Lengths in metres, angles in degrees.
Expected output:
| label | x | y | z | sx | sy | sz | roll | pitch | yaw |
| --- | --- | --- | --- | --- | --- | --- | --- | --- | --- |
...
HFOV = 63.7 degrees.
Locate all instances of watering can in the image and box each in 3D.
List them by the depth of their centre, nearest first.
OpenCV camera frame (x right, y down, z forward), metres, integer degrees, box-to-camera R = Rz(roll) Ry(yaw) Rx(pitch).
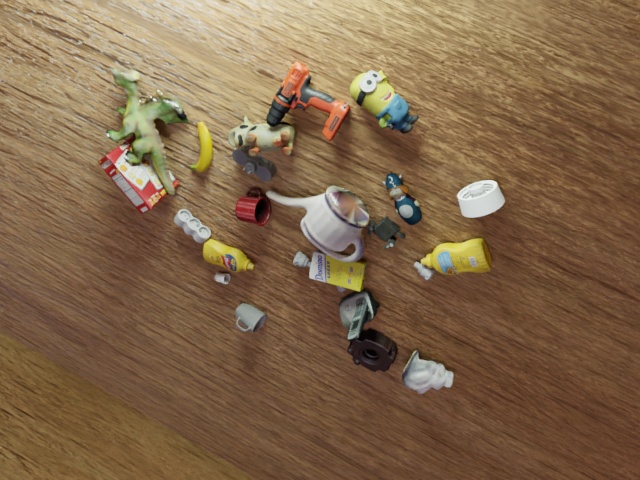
| label | x | y | z | sx | sy | sz | roll | pitch | yaw |
| --- | --- | --- | --- | --- | --- | --- | --- | --- | --- |
| watering can | 0.005 | -0.076 | 1.517 | 0.348 | 0.106 | 0.220 | 41 | 133 | 1 |

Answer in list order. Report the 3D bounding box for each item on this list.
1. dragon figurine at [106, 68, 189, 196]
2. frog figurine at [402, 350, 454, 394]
| label | x | y | z | sx | sy | sz | roll | pitch | yaw |
| --- | --- | --- | --- | --- | --- | --- | --- | --- | --- |
| dragon figurine | -0.507 | -0.342 | 1.585 | 0.240 | 0.125 | 0.405 | -25 | 112 | 31 |
| frog figurine | 0.364 | 0.468 | 1.749 | 0.160 | 0.124 | 0.135 | 29 | 115 | 20 |
